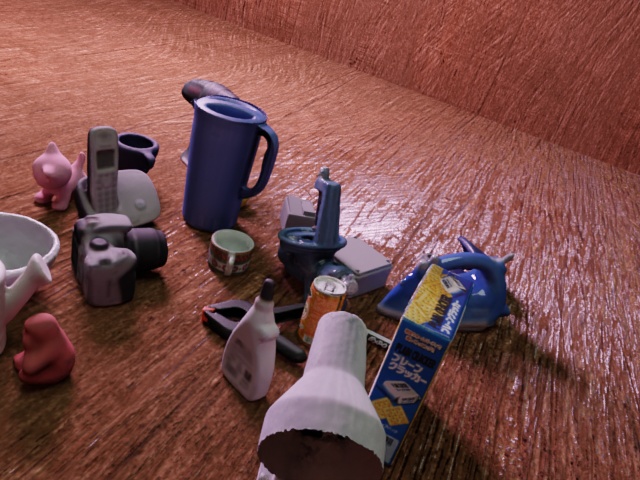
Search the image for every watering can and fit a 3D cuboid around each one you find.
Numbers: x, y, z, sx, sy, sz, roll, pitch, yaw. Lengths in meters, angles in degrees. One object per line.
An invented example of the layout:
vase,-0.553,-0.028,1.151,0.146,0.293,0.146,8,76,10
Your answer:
watering can,-0.413,0.049,0.667,0.100,0.194,0.173,34,32,28

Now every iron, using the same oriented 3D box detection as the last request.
iron,0.235,0.078,1.038,0.259,0.141,0.118,3,31,-25

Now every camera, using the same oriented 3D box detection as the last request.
camera,-0.303,0.017,0.884,0.137,0.101,0.142,-3,34,-34

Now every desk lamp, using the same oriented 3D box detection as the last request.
desk lamp,-0.003,0.196,0.615,0.118,0.213,0.203,16,28,-3

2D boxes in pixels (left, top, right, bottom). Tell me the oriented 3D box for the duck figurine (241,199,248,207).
duck figurine,-0.196,-0.121,1.209,0.104,0.086,0.078,23,28,10

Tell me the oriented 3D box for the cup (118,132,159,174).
cup,-0.369,-0.152,1.157,0.092,0.095,0.117,-13,40,-44

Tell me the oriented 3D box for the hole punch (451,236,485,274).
hole punch,0.329,0.051,1.193,0.101,0.091,0.108,8,30,-18

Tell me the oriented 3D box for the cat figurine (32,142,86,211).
cat figurine,-0.462,-0.119,1.022,0.067,0.118,0.128,23,28,10

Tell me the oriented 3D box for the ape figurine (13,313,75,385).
ape figurine,-0.332,0.125,0.684,0.076,0.092,0.078,14,28,-6

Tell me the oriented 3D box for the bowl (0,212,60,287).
bowl,-0.457,0.031,0.800,0.167,0.075,0.167,14,28,-7

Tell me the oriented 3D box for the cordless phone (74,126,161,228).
cordless phone,-0.347,-0.111,0.999,0.094,0.185,0.148,31,31,25

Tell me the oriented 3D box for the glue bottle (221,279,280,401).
glue bottle,-0.082,0.123,0.743,0.037,0.173,0.078,-13,41,-44

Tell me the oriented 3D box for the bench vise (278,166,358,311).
bench vise,0.017,0.001,0.968,0.206,0.220,0.122,36,33,31

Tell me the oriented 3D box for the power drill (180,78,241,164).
power drill,-0.252,-0.261,1.297,0.076,0.208,0.228,-7,37,-38
